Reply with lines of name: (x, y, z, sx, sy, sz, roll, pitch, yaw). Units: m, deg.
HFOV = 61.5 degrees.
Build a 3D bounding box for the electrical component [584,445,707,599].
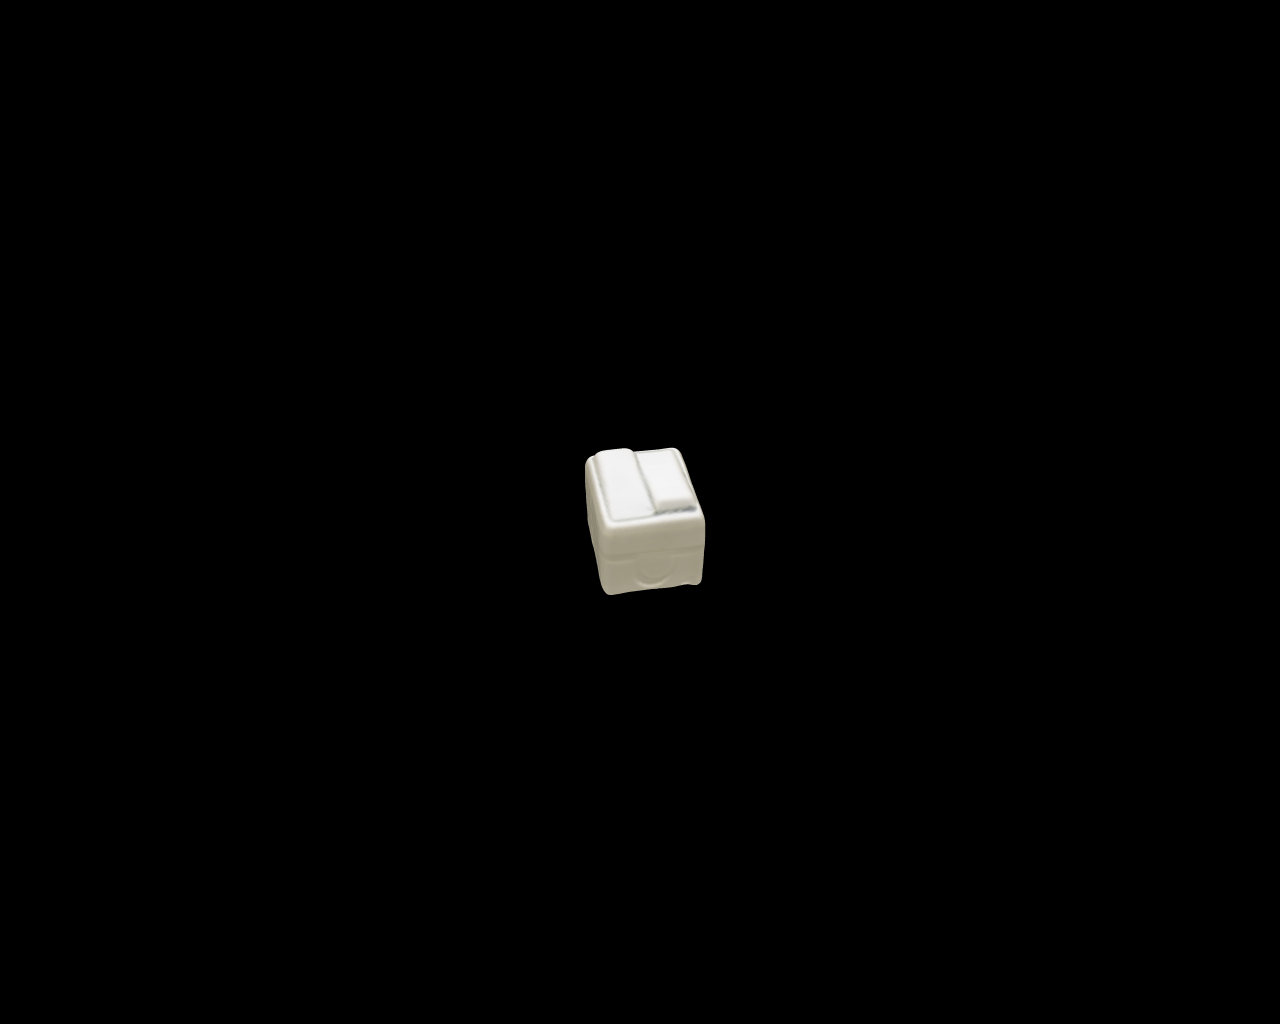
electrical component: (0.001, -0.003, 0.650, 0.062, 0.061, 0.096, -6, 37, -7)
